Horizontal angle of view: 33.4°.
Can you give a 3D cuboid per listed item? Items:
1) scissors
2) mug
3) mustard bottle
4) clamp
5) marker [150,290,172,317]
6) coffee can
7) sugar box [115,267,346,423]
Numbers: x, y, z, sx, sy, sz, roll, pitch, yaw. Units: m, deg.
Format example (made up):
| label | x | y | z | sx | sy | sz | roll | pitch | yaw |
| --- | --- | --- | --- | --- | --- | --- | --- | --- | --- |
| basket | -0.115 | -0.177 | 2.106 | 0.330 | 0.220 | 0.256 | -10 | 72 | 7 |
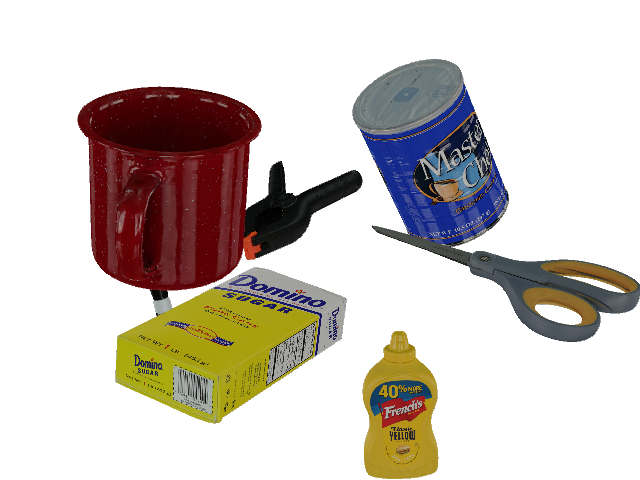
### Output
| label | x | y | z | sx | sy | sz | roll | pitch | yaw |
| --- | --- | --- | --- | --- | --- | --- | --- | --- | --- |
| scissors | 0.116 | 0.028 | 0.740 | 0.202 | 0.016 | 0.096 | 10 | 31 | 20 |
| mug | -0.081 | -0.021 | 0.551 | 0.093 | 0.081 | 0.117 | 7 | 28 | 3 |
| mustard bottle | 0.103 | 0.210 | 1.377 | 0.096 | 0.192 | 0.058 | -2 | 14 | -1 |
| clamp | -0.028 | -0.037 | 1.203 | 0.120 | 0.039 | 0.171 | -2 | 37 | 27 |
| marker | -0.155 | 0.088 | 1.084 | 0.020 | 0.121 | 0.020 | -11 | 14 | 3 |
| coffee can | 0.102 | -0.078 | 0.973 | 0.103 | 0.140 | 0.103 | -19 | 35 | 14 |
| sugar box | -0.063 | 0.073 | 0.813 | 0.093 | 0.048 | 0.175 | 18 | 27 | 26 |
